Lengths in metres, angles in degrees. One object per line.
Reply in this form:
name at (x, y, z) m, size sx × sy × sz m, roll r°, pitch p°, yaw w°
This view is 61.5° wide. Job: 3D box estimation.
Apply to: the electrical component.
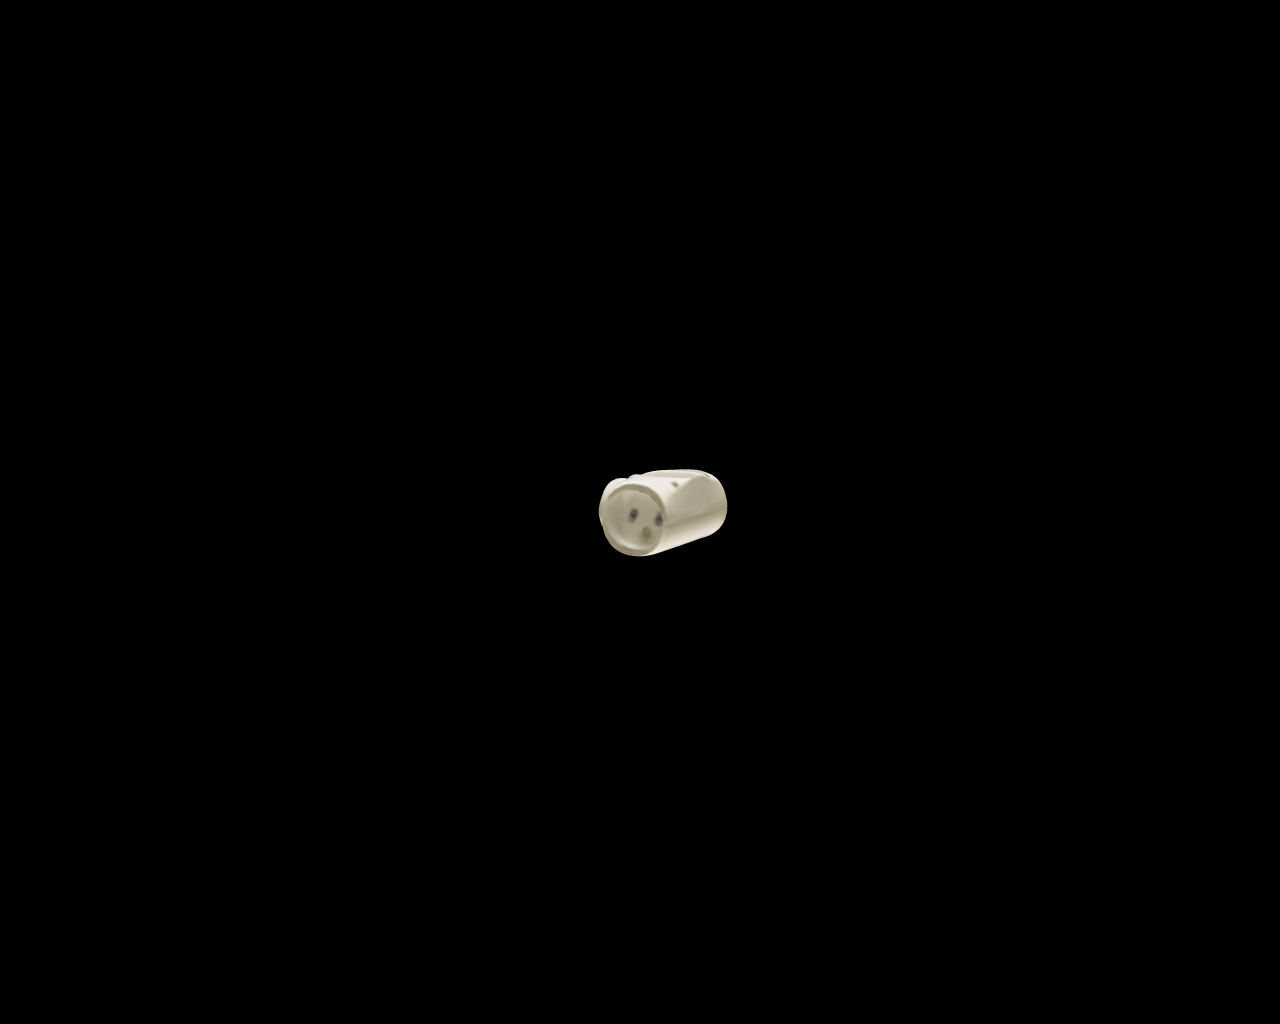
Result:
electrical component at (0.001, -0.003, 0.650) m, size 0.079 × 0.043 × 0.077 m, roll 6°, pitch 11°, yaw 31°
